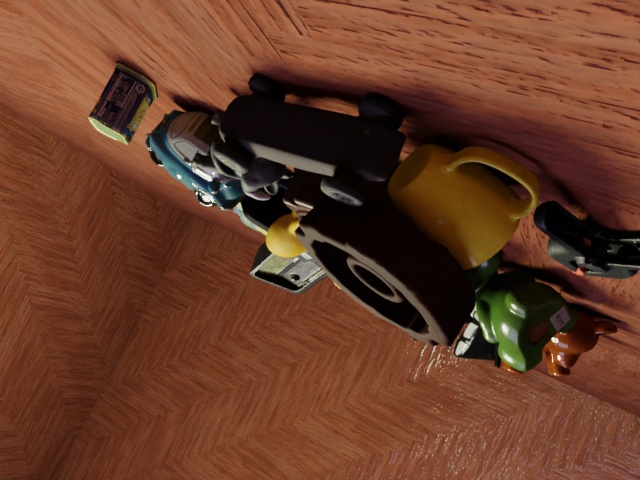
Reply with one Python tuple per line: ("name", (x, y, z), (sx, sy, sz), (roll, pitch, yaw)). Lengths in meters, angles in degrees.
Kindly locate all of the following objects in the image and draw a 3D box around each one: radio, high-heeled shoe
("radio", (-0.036, 0.028, 1.117), (0.131, 0.073, 0.229), (27, 143, -21))
("high-heeled shoe", (0.287, 0.138, 0.933), (0.086, 0.145, 0.248), (7, 176, 1))

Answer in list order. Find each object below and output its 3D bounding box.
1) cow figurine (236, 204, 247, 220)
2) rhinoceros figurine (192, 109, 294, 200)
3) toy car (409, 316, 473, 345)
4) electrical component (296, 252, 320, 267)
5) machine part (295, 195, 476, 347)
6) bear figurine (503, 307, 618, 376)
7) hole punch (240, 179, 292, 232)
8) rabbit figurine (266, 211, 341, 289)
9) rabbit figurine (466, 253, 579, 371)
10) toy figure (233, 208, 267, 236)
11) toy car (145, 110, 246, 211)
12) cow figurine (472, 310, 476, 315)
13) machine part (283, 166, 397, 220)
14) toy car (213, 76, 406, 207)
("cow figurine", (-0.175, -0.106, 1.018), (0.195, 0.085, 0.127), (30, 178, -26))
("rhinoceros figurine", (-0.085, -0.095, 0.627), (0.112, 0.073, 0.190), (28, -172, -14))
("toy car", (0.165, 0.105, 0.765), (0.056, 0.073, 0.201), (58, -167, 25))
("electrical component", (-0.011, 0.009, 0.975), (0.119, 0.048, 0.075), (35, 146, -29))
("machine part", (0.060, 0.025, 0.500), (0.179, 0.056, 0.179), (37, 168, 10))
("bear figurine", (0.385, 0.170, 0.873), (0.120, 0.132, 0.196), (3, 179, -1))
("hole punch", (-0.076, -0.077, 0.913), (0.142, 0.092, 0.116), (29, -156, -42))
("rabbit figurine", (-0.002, -0.003, 0.848), (0.173, 0.122, 0.162), (5, 148, 5))
("rabbit figurine", (0.243, 0.082, 0.763), (0.159, 0.121, 0.170), (35, -176, -37))
("toy figure", (-0.118, -0.048, 1.209), (0.180, 0.089, 0.082), (21, 180, 19))
("toy car", (-0.157, -0.127, 0.752), (0.161, 0.109, 0.103), (38, 149, -10))
("cow figurine", (0.297, 0.118, 1.018), (0.098, 0.068, 0.167), (19, 176, 8))
("machine part", (0.069, -0.028, 0.670), (0.201, 0.087, 0.201), (23, 174, 24))
("toy car", (-0.013, -0.089, 0.480), (0.202, 0.089, 0.053), (20, 170, 35))
